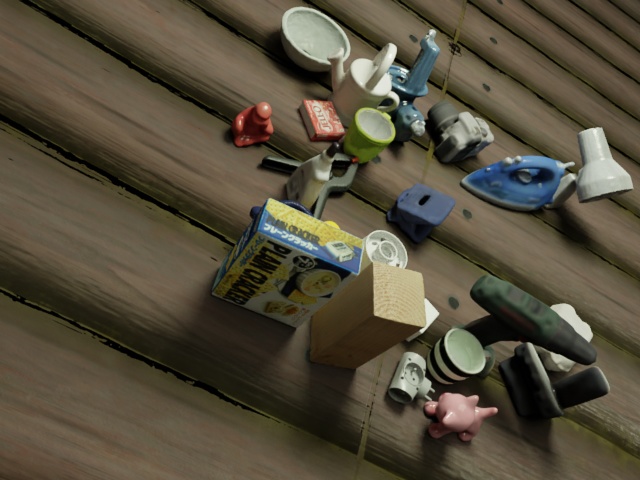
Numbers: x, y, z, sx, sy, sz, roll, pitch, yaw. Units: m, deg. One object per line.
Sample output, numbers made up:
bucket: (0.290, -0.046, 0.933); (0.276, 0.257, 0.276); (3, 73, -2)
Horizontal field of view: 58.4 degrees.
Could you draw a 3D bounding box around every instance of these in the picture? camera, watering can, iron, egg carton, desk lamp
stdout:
camera: (0.331, -0.271, 1.368); (0.143, 0.100, 0.136); (-17, 71, -37)
watering can: (0.093, -0.336, 1.208); (0.173, 0.193, 0.101); (10, 57, -25)
iron: (0.472, -0.155, 1.353); (0.259, 0.141, 0.118); (3, 60, -29)
egg carton: (0.501, 0.202, 1.198); (0.107, 0.069, 0.151); (50, 50, 5)
desk lamp: (0.628, -0.160, 1.401); (0.118, 0.213, 0.203); (-6, 65, -33)

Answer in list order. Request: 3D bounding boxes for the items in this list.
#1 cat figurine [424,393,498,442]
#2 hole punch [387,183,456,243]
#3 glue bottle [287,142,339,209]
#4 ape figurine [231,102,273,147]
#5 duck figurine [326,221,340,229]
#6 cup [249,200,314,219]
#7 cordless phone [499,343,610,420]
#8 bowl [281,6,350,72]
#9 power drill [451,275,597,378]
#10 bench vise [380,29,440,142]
cat figurine: (0.236, 0.290, 0.955); (0.128, 0.117, 0.067); (10, 57, -25)
hole punch: (0.208, -0.065, 1.176); (0.101, 0.091, 0.109); (44, 50, 0)
glue bottle: (-0.009, -0.119, 1.027); (0.037, 0.173, 0.078); (6, 59, -27)
ape figurine: (-0.121, -0.224, 1.080); (0.078, 0.092, 0.076); (22, 53, -17)
duck figurine: (0.009, 0.004, 1.020); (0.104, 0.086, 0.078); (41, 50, -2)
cup: (-0.075, -0.012, 0.974); (0.118, 0.094, 0.091); (21, 53, -18)
cordless phone: (0.439, 0.245, 1.058); (0.094, 0.184, 0.147); (-8, 66, -33)
bowl: (-0.021, -0.434, 1.279); (0.168, 0.074, 0.167); (15, 55, -22)
power drill: (0.341, 0.170, 1.032); (0.230, 0.208, 0.076); (41, 50, -2)
bench vise: (0.211, -0.334, 1.259); (0.122, 0.219, 0.207); (-17, 71, -36)
